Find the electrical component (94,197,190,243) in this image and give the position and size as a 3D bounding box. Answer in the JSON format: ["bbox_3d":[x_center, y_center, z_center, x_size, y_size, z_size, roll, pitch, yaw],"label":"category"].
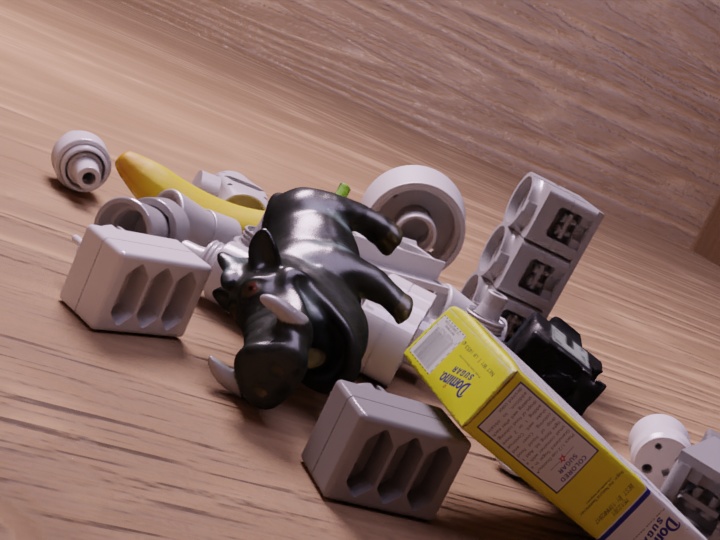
[{"bbox_3d":[-0.145,-0.027,0.722,0.045,0.045,0.055,29,12,16],"label":"electrical component"}]

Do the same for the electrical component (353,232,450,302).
[{"bbox_3d":[0.000,0.000,0.857,0.121,0.063,0.079,15,16,-40],"label":"electrical component"}]

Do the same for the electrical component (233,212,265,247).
[{"bbox_3d":[-0.072,-0.014,0.773,0.048,0.062,0.048,24,12,-6],"label":"electrical component"}]

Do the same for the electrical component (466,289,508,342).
[{"bbox_3d":[0.096,0.046,0.857,0.048,0.062,0.048,25,11,-5],"label":"electrical component"}]

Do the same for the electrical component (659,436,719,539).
[{"bbox_3d":[0.258,0.171,0.653,0.150,0.061,0.089,32,14,28],"label":"electrical component"}]

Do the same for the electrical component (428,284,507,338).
[{"bbox_3d":[0.091,0.045,0.908,0.065,0.044,0.044,27,11,-18],"label":"electrical component"}]

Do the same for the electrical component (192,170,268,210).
[{"bbox_3d":[-0.123,-0.060,0.913,0.079,0.043,0.077,21,13,-22],"label":"electrical component"}]

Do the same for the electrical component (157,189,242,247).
[{"bbox_3d":[-0.120,-0.030,0.797,0.065,0.044,0.044,20,12,-44],"label":"electrical component"}]

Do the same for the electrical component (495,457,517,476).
[{"bbox_3d":[0.108,0.108,0.677,0.040,0.040,0.046,30,8,20],"label":"electrical component"}]

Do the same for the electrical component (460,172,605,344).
[{"bbox_3d":[0.146,-0.006,0.968,0.062,0.150,0.089,25,12,-9],"label":"electrical component"}]

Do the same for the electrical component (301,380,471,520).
[{"bbox_3d":[0.006,0.083,0.553,0.066,0.047,0.076,19,14,-27],"label":"electrical component"}]

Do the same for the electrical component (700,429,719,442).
[{"bbox_3d":[0.288,0.158,0.805,0.083,0.047,0.076,28,12,14],"label":"electrical component"}]

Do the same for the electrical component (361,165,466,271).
[{"bbox_3d":[0.053,-0.043,1.054,0.108,0.108,0.060,24,18,-9],"label":"electrical component"}]

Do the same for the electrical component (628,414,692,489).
[{"bbox_3d":[0.218,0.133,0.779,0.045,0.045,0.055,27,12,7],"label":"electrical component"}]

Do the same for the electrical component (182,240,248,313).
[{"bbox_3d":[-0.092,0.000,0.713,0.062,0.048,0.048,25,12,10],"label":"electrical component"}]

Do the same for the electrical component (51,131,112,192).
[{"bbox_3d":[-0.210,-0.079,0.817,0.043,0.043,0.062,19,15,-29],"label":"electrical component"}]

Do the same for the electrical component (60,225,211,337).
[{"bbox_3d":[-0.139,-0.001,0.621,0.077,0.047,0.066,34,15,38],"label":"electrical component"}]

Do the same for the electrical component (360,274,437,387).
[{"bbox_3d":[0.037,0.047,0.755,0.074,0.052,0.138,27,12,5],"label":"electrical component"}]
